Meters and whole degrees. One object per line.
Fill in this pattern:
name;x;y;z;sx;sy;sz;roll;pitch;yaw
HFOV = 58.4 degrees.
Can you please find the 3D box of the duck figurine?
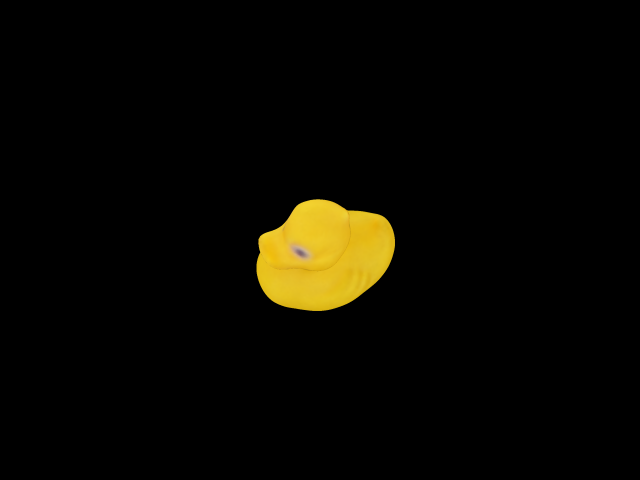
duck figurine;0.004;0.001;0.400;0.104;0.086;0.077;-17;68;-7
